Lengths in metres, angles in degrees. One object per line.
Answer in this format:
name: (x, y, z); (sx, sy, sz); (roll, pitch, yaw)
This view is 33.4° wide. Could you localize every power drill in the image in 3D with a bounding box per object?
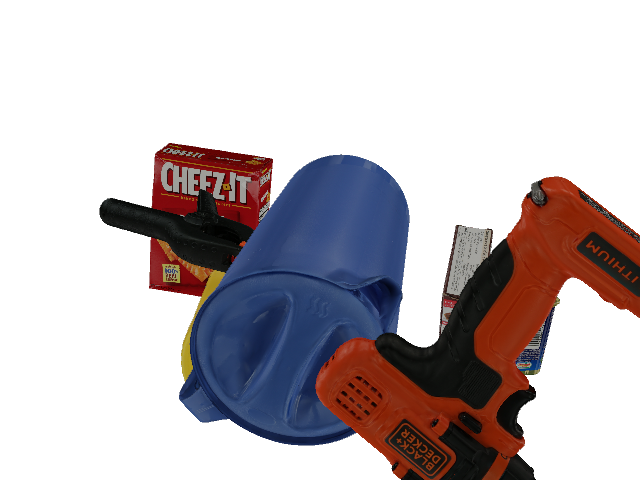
power drill: (0.117, 0.075, 0.579); (0.184, 0.188, 0.057); (39, 14, -2)

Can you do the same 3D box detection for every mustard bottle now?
mustard bottle: (-0.108, 0.086, 1.176); (0.058, 0.096, 0.191); (1, 27, 5)

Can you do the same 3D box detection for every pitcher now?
pitcher: (-0.008, 0.033, 0.786); (0.149, 0.145, 0.242); (8, 27, 7)

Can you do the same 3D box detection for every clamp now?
clamp: (-0.106, -0.011, 0.973); (0.172, 0.039, 0.120); (26, 32, 36)

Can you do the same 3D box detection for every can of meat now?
can of meat: (0.201, 0.086, 1.137); (0.057, 0.084, 0.102); (2, 18, -25)

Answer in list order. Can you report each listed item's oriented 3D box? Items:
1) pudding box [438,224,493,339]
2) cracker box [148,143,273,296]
pudding box: (0.125, 0.053, 0.926); (0.039, 0.090, 0.113); (5, 33, 9)
cracker box: (-0.163, -0.023, 1.572); (0.164, 0.214, 0.072); (9, 21, 10)
